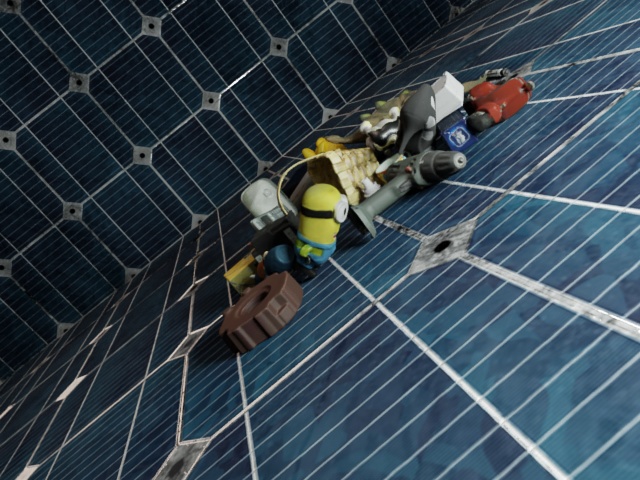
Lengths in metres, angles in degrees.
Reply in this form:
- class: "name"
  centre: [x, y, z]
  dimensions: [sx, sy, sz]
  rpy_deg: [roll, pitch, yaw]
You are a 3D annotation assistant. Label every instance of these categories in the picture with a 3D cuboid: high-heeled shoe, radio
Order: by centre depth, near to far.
- class: "high-heeled shoe"
  centre: [0.214, -0.246, 1.118]
  dimensions: [0.249, 0.086, 0.145]
  rpy_deg: [-28, -39, -65]
- class: "radio"
  centre: [-0.042, -0.192, 1.761]
  dimensions: [0.131, 0.073, 0.230]
  rpy_deg: [-32, 15, 26]

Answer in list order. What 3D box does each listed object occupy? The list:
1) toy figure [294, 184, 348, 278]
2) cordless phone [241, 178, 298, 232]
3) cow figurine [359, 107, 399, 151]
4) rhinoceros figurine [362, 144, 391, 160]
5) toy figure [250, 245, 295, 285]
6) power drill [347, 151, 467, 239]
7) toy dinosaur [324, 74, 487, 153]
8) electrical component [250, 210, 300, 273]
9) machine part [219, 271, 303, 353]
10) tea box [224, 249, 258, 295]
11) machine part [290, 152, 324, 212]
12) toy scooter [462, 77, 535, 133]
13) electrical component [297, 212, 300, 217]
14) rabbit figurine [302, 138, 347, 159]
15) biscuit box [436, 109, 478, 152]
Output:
- class: "toy figure"
  centre: [-0.006, -0.018, 1.016]
  dimensions: [0.082, 0.089, 0.180]
  rpy_deg: [-113, 38, -52]
- class: "cordless phone"
  centre: [-0.150, -0.073, 1.357]
  dimensions: [0.088, 0.146, 0.184]
  rpy_deg: [-44, -3, 25]
- class: "cow figurine"
  centre: [0.184, -0.258, 1.229]
  dimensions: [0.167, 0.068, 0.098]
  rpy_deg: [-26, 30, -5]
- class: "rhinoceros figurine"
  centre: [0.107, -0.221, 1.491]
  dimensions: [0.190, 0.073, 0.112]
  rpy_deg: [-39, 16, -2]
- class: "toy figure"
  centre: [-0.095, 0.060, 1.110]
  dimensions: [0.058, 0.064, 0.154]
  rpy_deg: [-23, -13, -32]
- class: "power drill"
  centre: [0.149, -0.096, 1.021]
  dimensions: [0.207, 0.086, 0.232]
  rpy_deg: [-44, 14, -6]
- class: "toy dinosaur"
  centre: [0.233, -0.330, 1.369]
  dimensions: [0.472, 0.104, 0.199]
  rpy_deg: [-18, 26, -2]
- class: "electrical component"
  centre: [-0.082, 0.016, 1.164]
  dimensions: [0.134, 0.114, 0.058]
  rpy_deg: [-30, 15, 24]
- class: "machine part"
  centre: [-0.112, 0.131, 1.009]
  dimensions: [0.179, 0.056, 0.179]
  rpy_deg: [-34, 17, 12]
- class: "tea box"
  centre: [-0.137, 0.057, 1.258]
  dimensions: [0.169, 0.068, 0.098]
  rpy_deg: [-43, 16, -12]
- class: "machine part"
  centre: [-0.013, -0.154, 1.470]
  dimensions: [0.243, 0.079, 0.079]
  rpy_deg: [-54, 4, 33]
- class: "toy scooter"
  centre: [0.361, -0.286, 1.089]
  dimensions: [0.135, 0.075, 0.184]
  rpy_deg: [-33, 19, 21]
- class: "electrical component"
  centre: [-0.033, -0.044, 1.351]
  dimensions: [0.078, 0.045, 0.102]
  rpy_deg: [-12, 31, 51]
- class: "rabbit figurine"
  centre: [0.028, -0.219, 1.576]
  dimensions: [0.122, 0.162, 0.173]
  rpy_deg: [-16, 42, 28]
- class: "biscuit box"
  centre: [0.287, -0.243, 1.162]
  dimensions: [0.063, 0.059, 0.203]
  rpy_deg: [-33, 16, 17]
